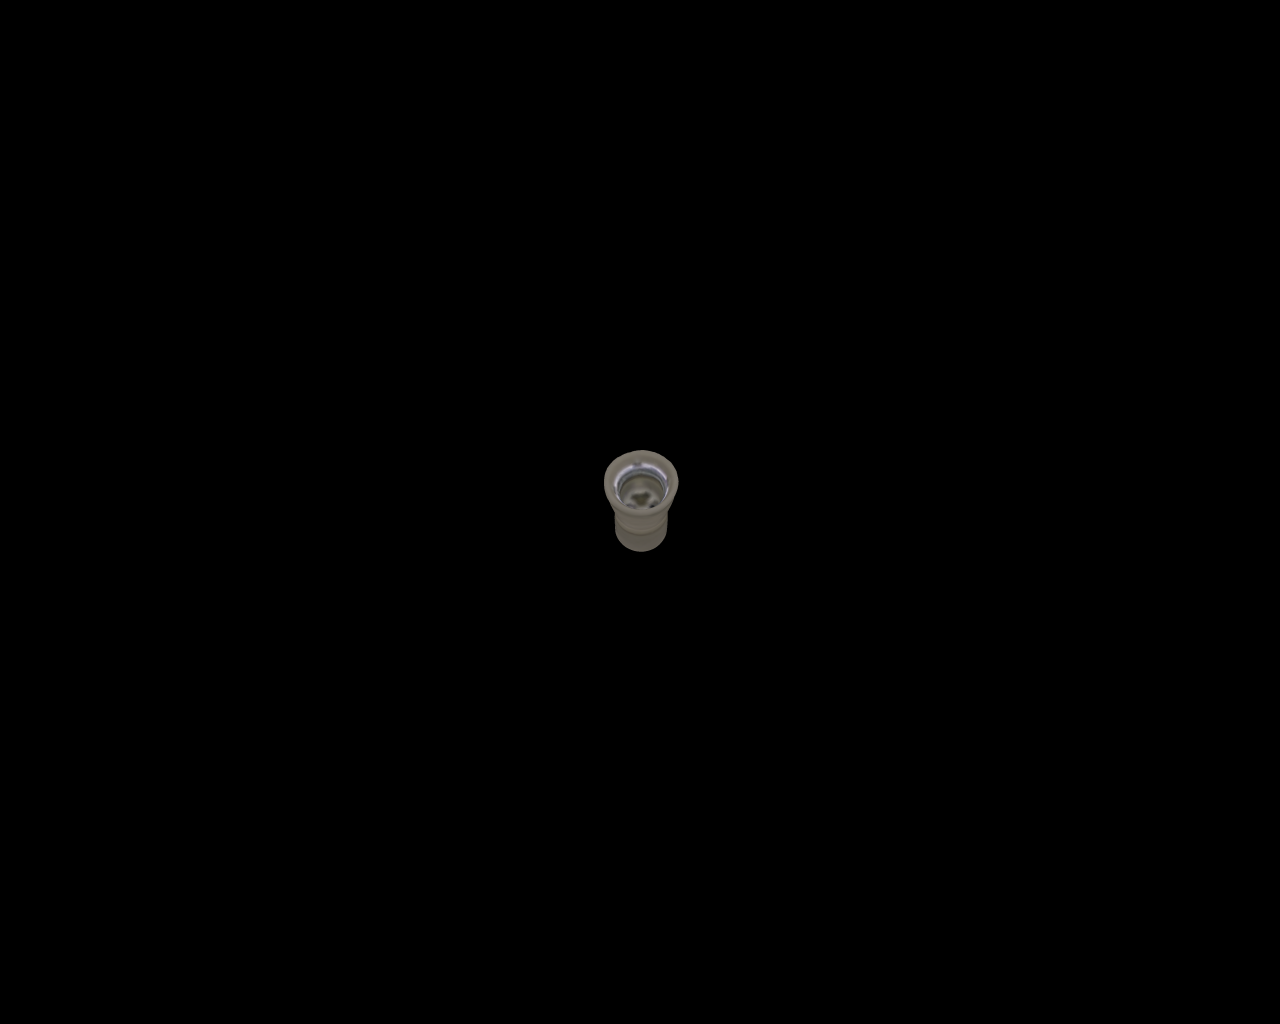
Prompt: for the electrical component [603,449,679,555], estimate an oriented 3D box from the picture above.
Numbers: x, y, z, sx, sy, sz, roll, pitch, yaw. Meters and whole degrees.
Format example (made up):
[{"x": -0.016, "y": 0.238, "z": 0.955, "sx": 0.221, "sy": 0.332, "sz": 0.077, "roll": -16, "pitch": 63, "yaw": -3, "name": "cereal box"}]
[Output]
[{"x": 0.001, "y": -0.003, "z": 0.650, "sx": 0.044, "sy": 0.044, "sz": 0.065, "roll": 0, "pitch": -30, "yaw": 0, "name": "electrical component"}]
